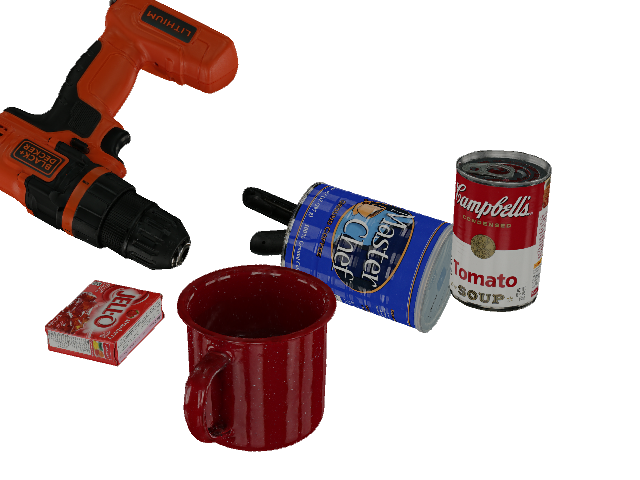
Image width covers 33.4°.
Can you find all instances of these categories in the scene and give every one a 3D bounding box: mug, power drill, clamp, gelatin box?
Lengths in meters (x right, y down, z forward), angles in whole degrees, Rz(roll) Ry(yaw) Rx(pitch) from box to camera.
[{"bbox_3d":[-0.043,0.076,0.628,0.093,0.081,0.117,12,28,22],"label":"mug"},{"bbox_3d":[-0.138,-0.083,0.766,0.184,0.187,0.057,29,-29,9],"label":"power drill"},{"bbox_3d":[0.010,-0.003,1.192,0.210,0.036,0.164,15,20,-5],"label":"clamp"},{"bbox_3d":[-0.195,0.073,0.974,0.073,0.030,0.089,10,31,19],"label":"gelatin box"}]

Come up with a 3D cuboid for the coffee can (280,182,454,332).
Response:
[{"bbox_3d":[0.049,0.014,0.984,0.140,0.103,0.102,19,7,20],"label":"coffee can"}]

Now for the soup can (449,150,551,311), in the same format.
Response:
[{"bbox_3d":[0.130,-0.008,0.782,0.068,0.102,0.068,0,24,0],"label":"soup can"}]
